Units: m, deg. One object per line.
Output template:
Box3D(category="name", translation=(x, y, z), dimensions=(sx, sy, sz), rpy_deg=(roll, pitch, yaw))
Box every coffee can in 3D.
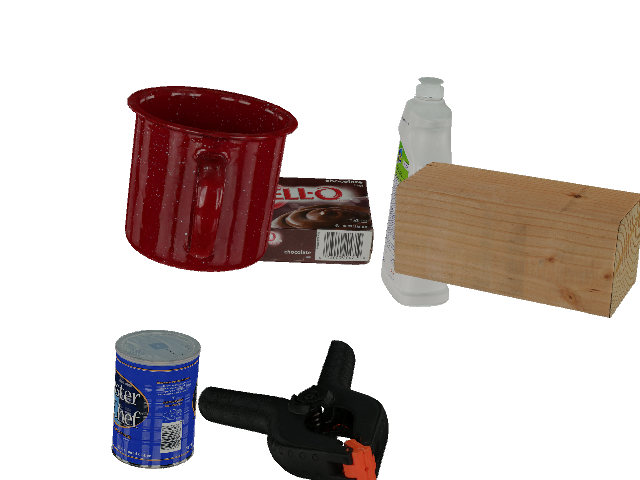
Box3D(category="coffee can", translation=(-0.202, 0.192, 1.307), dimensions=(0.103, 0.140, 0.103), rpy_deg=(5, 15, -2))

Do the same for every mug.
Box3D(category="mug", translation=(-0.062, -0.030, 0.582), dimensions=(0.093, 0.081, 0.117), rpy_deg=(5, 21, -12))

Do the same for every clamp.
Box3D(category="clamp", translation=(-0.015, 0.120, 0.714), dimensions=(0.120, 0.039, 0.171), rpy_deg=(-22, 18, -8))

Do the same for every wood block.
Box3D(category="wood block", translation=(0.179, -0.006, 0.981), dimensions=(0.206, 0.090, 0.090), rpy_deg=(11, 24, 27))

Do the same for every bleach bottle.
Box3D(category="bleach bottle", translation=(0.116, -0.058, 1.215), dimensions=(0.068, 0.251, 0.103), rpy_deg=(-2, 23, -14))

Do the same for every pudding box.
Box3D(category="pudding box", translation=(-0.014, -0.019, 0.903), dimensions=(0.113, 0.039, 0.090), rpy_deg=(4, 32, -4))
